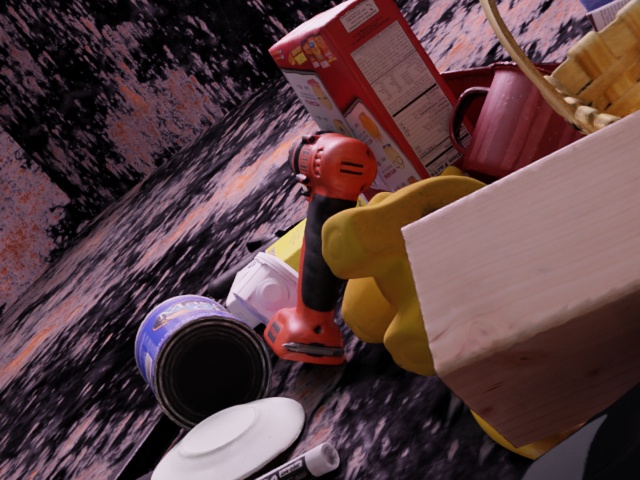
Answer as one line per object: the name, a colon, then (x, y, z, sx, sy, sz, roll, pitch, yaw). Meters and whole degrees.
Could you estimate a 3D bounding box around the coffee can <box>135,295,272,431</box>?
coffee can: (-0.108, 0.108, 0.960, 0.102, 0.102, 0.140, -44, 14, -9)

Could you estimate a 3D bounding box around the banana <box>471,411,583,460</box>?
banana: (0.111, 0.076, 0.597, 0.070, 0.037, 0.197, -37, 14, 16)

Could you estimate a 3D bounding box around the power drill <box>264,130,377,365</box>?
power drill: (-0.006, 0.001, 0.894, 0.184, 0.057, 0.188, -147, 64, -78)

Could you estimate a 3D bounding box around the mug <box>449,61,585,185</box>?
mug: (0.147, -0.080, 0.794, 0.117, 0.093, 0.081, 20, 89, 34)

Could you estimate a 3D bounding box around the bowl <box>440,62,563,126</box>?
bowl: (0.162, -0.116, 0.923, 0.162, 0.055, 0.162, -3, 3, 0)

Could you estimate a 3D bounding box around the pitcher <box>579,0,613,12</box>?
pitcher: (0.345, -0.292, 0.948, 0.243, 0.149, 0.145, -33, 31, 42)

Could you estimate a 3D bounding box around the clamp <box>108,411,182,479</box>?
clamp: (-0.181, 0.228, 0.928, 0.210, 0.036, 0.165, -40, 14, -4)

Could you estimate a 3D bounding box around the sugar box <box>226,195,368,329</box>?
sugar box: (-0.019, 0.016, 1.127, 0.176, 0.048, 0.093, -36, 15, 18)

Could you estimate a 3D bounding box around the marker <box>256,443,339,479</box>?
marker: (-0.036, 0.172, 0.742, 0.121, 0.020, 0.020, -33, 16, 31)

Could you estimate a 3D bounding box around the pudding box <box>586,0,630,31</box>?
pudding box: (0.288, -0.198, 0.881, 0.090, 0.039, 0.113, -21, 6, 45)

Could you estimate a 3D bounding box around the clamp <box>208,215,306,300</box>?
clamp: (-0.057, 0.015, 1.246, 0.172, 0.039, 0.120, -28, 20, 45)

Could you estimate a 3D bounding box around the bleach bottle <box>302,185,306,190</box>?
bleach bottle: (0.083, -0.097, 1.132, 0.102, 0.068, 0.251, -25, 4, -33)

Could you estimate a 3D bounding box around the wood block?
wood block: (0.153, 0.004, 0.477, 0.206, 0.090, 0.091, -27, 47, 20)

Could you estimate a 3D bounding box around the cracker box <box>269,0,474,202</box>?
cracker box: (0.060, -0.100, 0.905, 0.072, 0.213, 0.164, -38, 13, -12)
